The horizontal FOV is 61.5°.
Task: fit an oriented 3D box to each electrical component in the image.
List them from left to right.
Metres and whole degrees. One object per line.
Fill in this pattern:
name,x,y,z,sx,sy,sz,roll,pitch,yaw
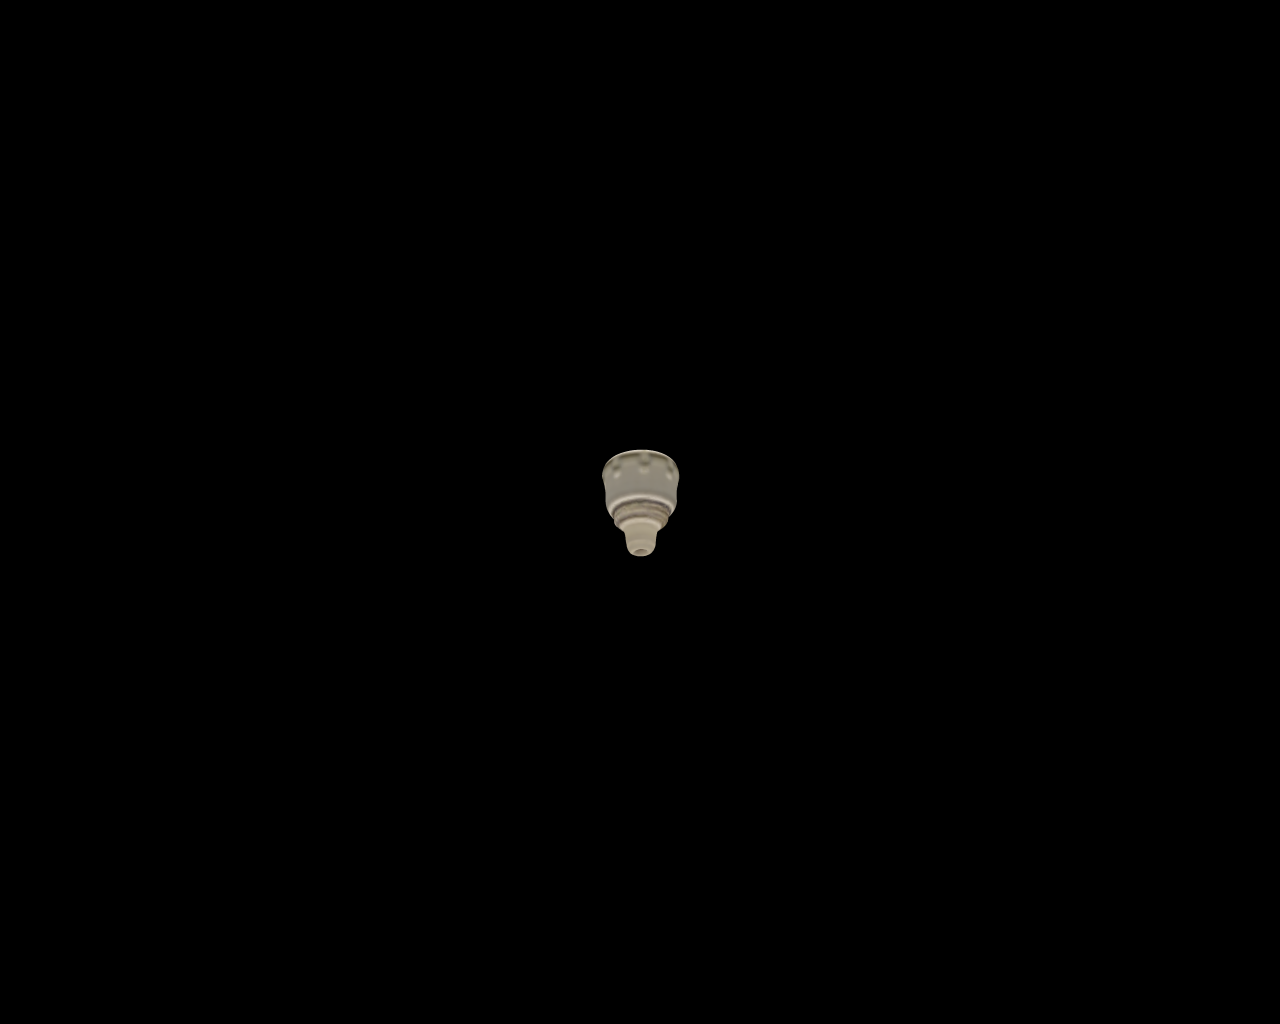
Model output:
electrical component,0.001,-0.003,0.650,0.048,0.062,0.048,0,-26,0
